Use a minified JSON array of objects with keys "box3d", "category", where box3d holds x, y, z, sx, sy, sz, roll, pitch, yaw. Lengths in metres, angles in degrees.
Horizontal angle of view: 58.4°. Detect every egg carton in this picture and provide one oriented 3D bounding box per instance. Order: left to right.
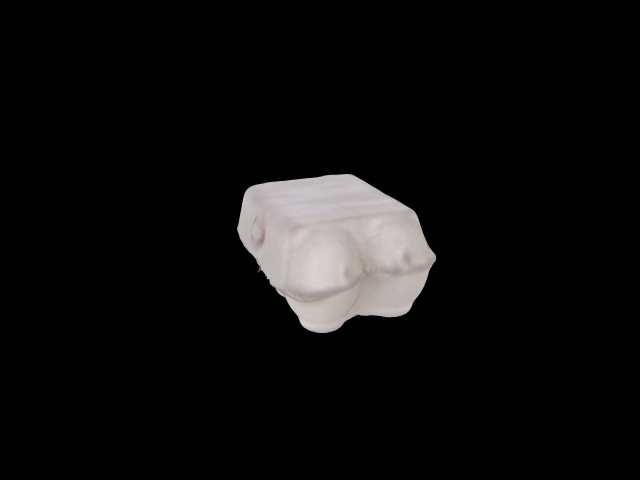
[{"box3d":[0.004,0.001,0.400,0.107,0.069,0.150,-9,24,-21],"category":"egg carton"}]
